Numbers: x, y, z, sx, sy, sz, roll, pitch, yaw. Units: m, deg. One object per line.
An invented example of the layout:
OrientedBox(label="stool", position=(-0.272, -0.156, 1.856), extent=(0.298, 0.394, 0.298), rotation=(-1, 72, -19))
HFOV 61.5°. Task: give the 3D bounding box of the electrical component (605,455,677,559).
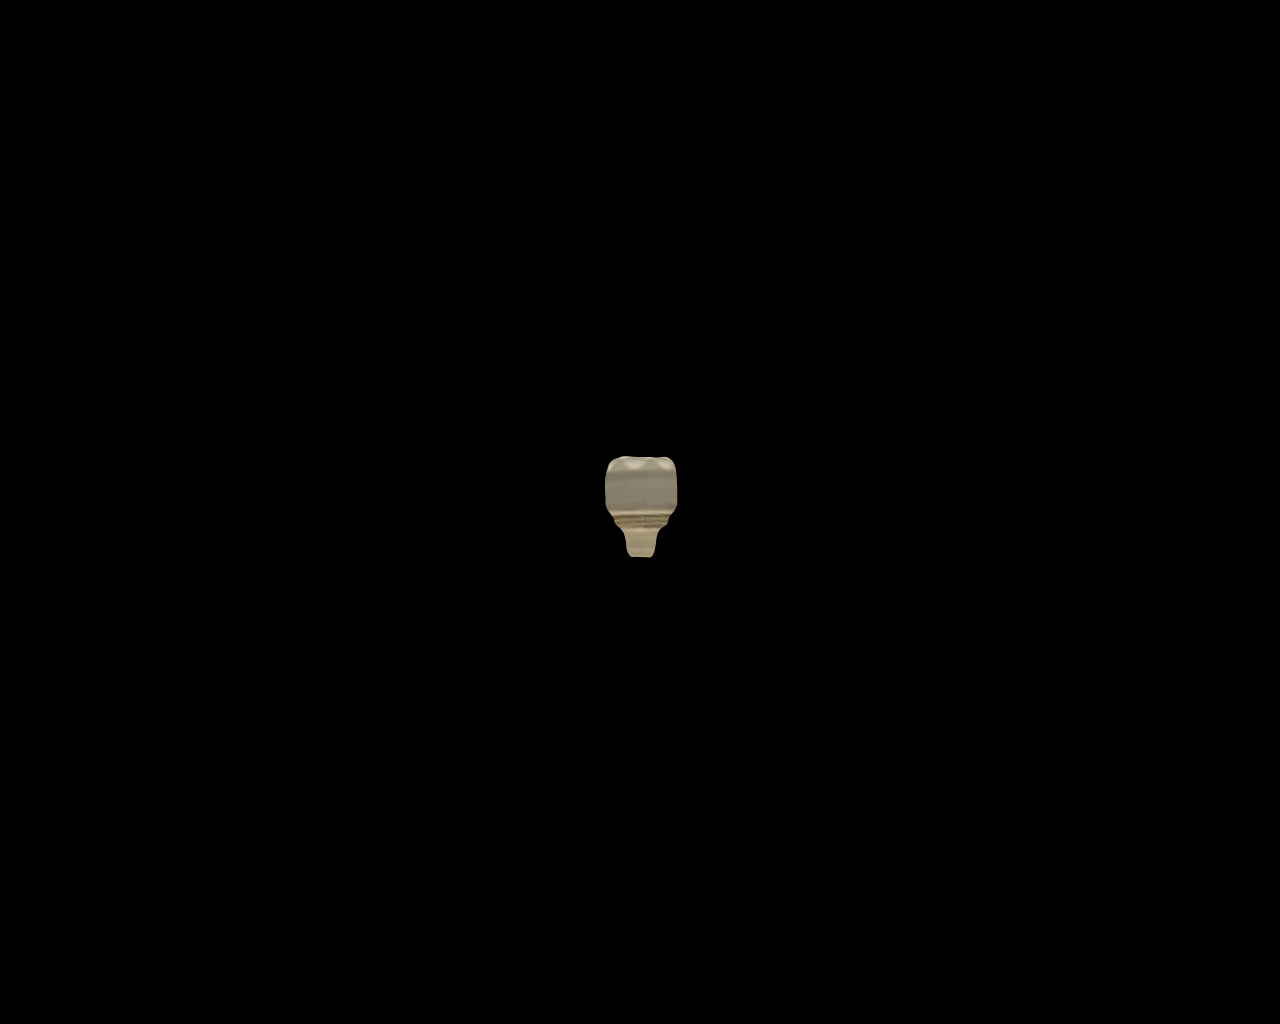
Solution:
OrientedBox(label="electrical component", position=(0.001, -0.003, 0.650), extent=(0.043, 0.062, 0.043), rotation=(0, -2, 0))
